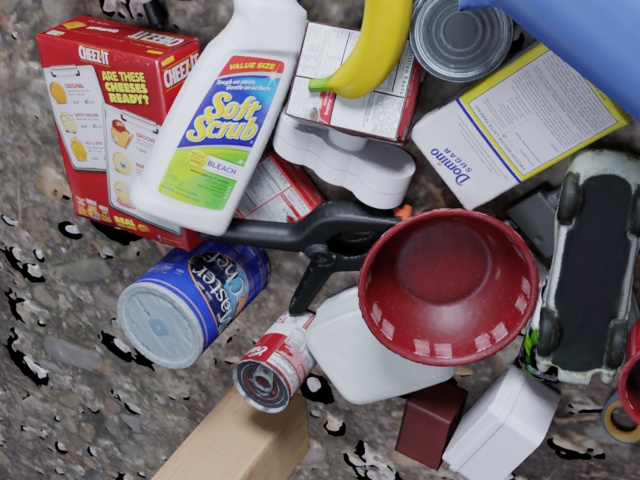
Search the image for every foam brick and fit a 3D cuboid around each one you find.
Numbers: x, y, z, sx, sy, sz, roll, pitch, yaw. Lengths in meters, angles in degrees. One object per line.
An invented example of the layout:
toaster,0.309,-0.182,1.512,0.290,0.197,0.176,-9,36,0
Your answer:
foam brick,0.117,0.190,1.118,0.051,0.052,0.078,23,131,19

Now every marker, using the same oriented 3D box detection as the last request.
marker,-0.177,-0.260,1.021,0.020,0.020,0.121,-7,116,36

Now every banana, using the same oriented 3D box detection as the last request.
banana,0.039,-0.180,0.843,0.069,0.037,0.198,18,134,1

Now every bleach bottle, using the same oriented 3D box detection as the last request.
bleach bottle,-0.085,-0.133,0.973,0.102,0.068,0.251,18,110,-17

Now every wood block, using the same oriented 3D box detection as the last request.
wood block,-0.102,0.260,1.201,0.091,0.205,0.090,13,127,25

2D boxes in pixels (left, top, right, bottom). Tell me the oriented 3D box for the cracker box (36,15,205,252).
cracker box,-0.189,-0.110,1.091,0.164,0.072,0.214,17,128,30

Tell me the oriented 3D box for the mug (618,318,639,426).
mug,0.314,0.108,0.907,0.117,0.081,0.093,2,114,16

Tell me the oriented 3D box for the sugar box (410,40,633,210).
sugar box,0.166,-0.101,0.891,0.093,0.048,0.177,52,137,-8

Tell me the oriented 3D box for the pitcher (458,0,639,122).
pitcher,0.233,-0.172,0.755,0.243,0.144,0.149,41,146,-3

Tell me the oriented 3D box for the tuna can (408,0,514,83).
tuna can,0.114,-0.171,0.862,0.086,0.033,0.086,3,112,6

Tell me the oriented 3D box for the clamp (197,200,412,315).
clamp,-0.007,0.001,1.050,0.210,0.036,0.164,-24,133,38

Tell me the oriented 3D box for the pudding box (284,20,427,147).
pudding box,0.033,-0.137,0.930,0.114,0.039,0.090,15,92,22

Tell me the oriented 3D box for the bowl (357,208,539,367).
bowl,0.114,0.034,0.972,0.162,0.055,0.162,1,116,1

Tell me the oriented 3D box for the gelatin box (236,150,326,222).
gelatin box,-0.048,-0.046,1.078,0.089,0.030,0.073,-31,100,40

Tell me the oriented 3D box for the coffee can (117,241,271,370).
coffee can,-0.131,0.054,1.124,0.103,0.140,0.103,17,128,23

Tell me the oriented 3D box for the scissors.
scissors,0.282,0.119,0.987,0.096,0.016,0.201,-20,108,39

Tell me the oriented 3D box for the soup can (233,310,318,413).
soup can,-0.038,0.127,1.140,0.069,0.102,0.068,17,128,23
